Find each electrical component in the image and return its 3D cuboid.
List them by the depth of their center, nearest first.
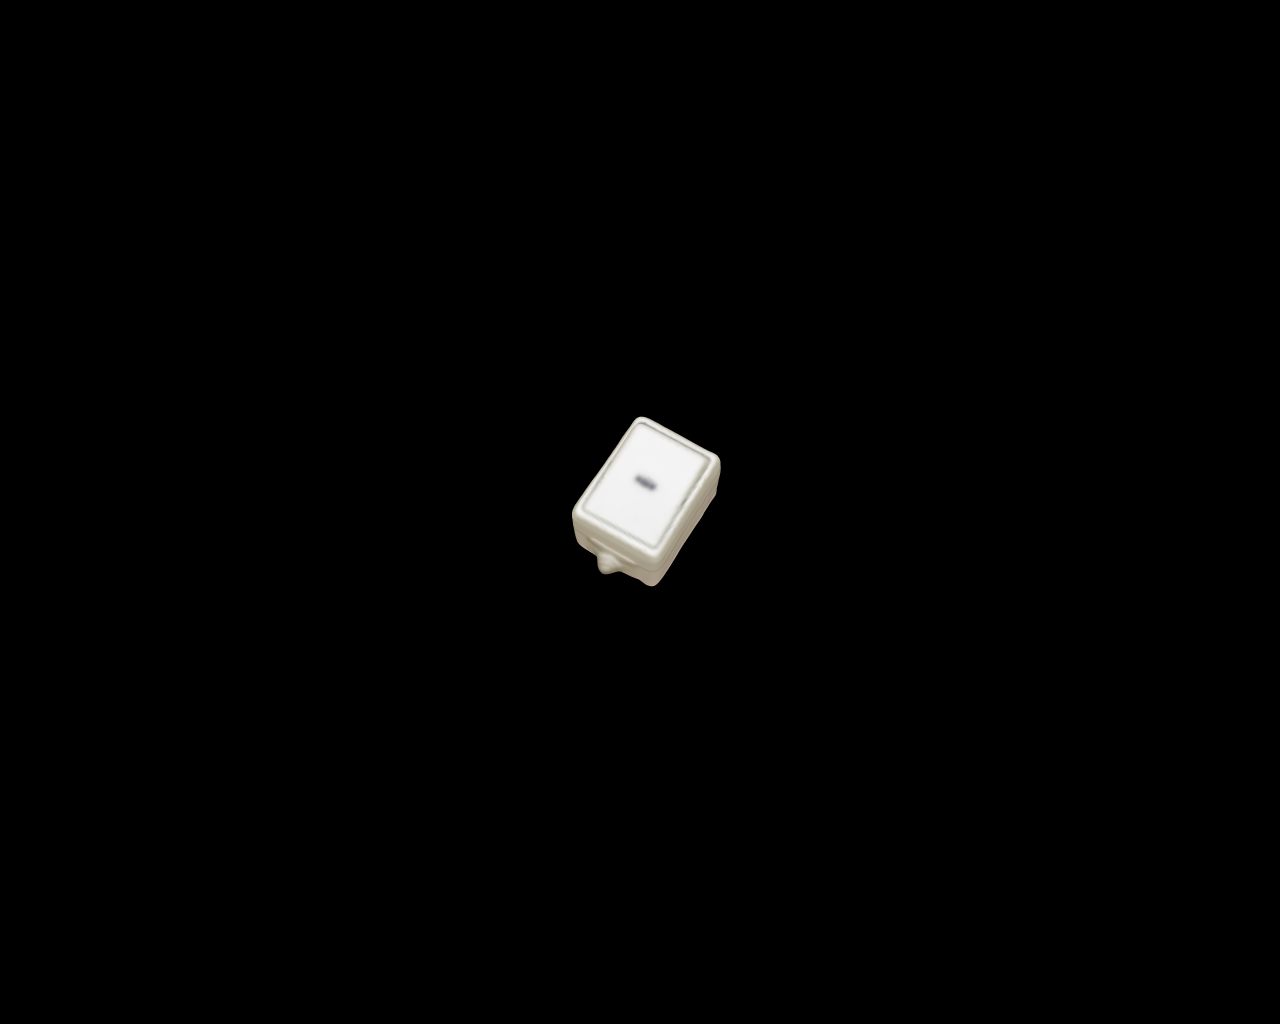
[{"bbox_3d":[0.001,-0.003,0.650,0.062,0.096,0.061,30,-19,12],"label":"electrical component"}]
